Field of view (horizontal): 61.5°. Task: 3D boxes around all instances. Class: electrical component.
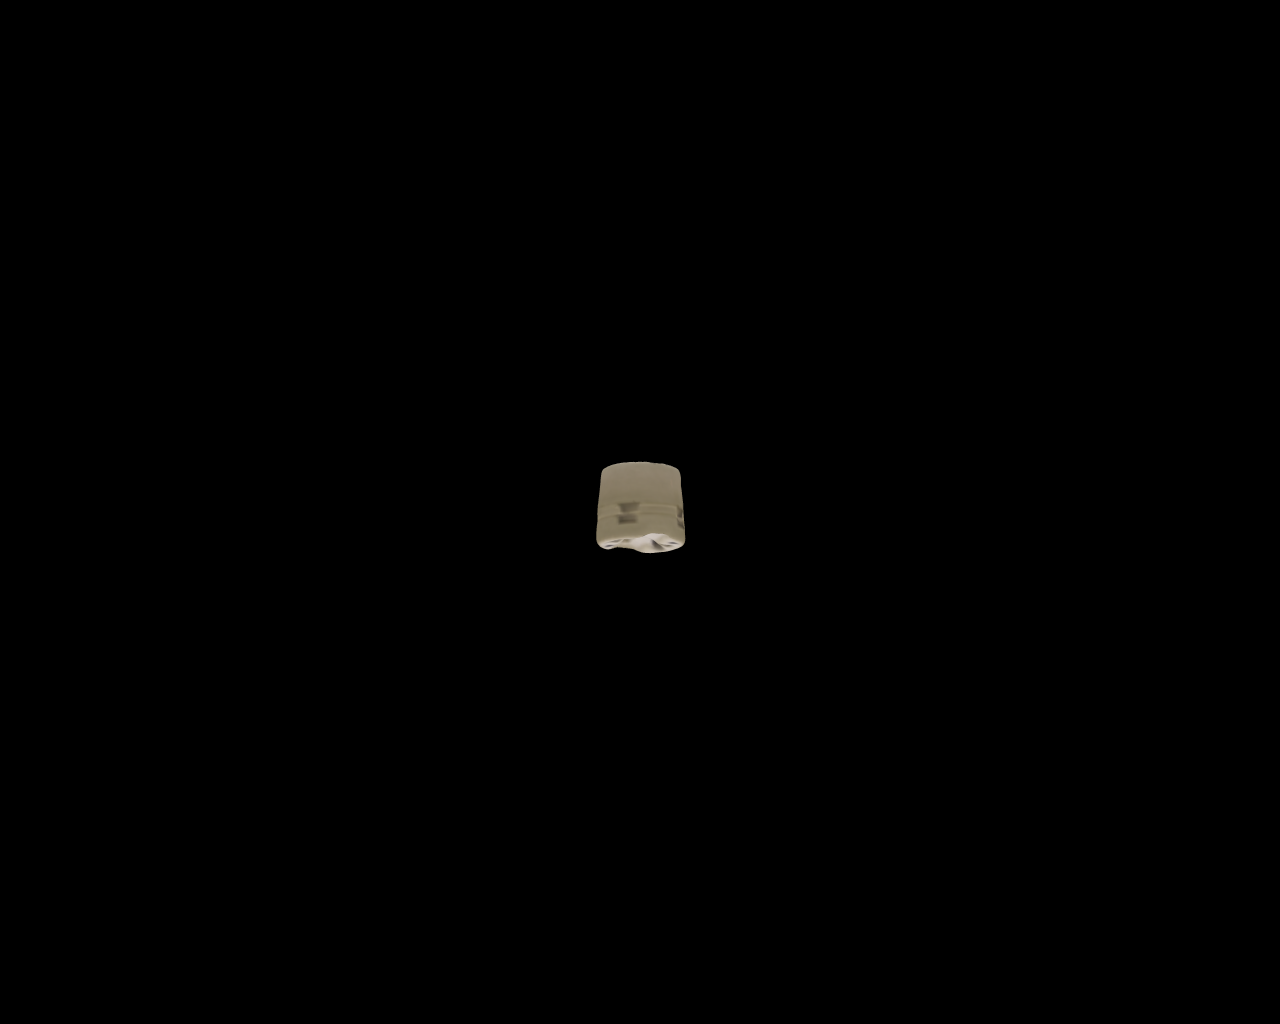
[{"bbox_3d":[0.001,-0.003,0.650,0.055,0.047,0.055,0,-11,0],"label":"electrical component"}]
